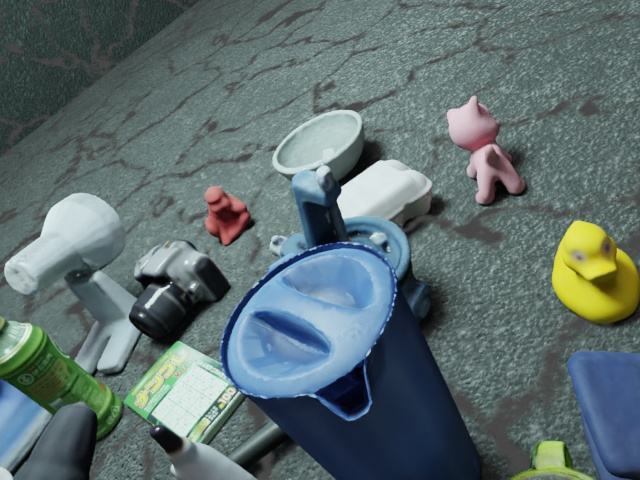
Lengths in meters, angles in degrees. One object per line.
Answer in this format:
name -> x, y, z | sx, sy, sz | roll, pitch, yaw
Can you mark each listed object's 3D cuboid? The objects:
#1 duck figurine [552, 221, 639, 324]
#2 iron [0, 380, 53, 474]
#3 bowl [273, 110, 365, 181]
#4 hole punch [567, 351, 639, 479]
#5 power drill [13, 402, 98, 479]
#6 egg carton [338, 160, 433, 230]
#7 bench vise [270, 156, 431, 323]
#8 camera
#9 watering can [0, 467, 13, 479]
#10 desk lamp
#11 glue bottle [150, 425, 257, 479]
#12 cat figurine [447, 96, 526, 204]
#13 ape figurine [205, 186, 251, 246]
duck figurine -> 0.261, 0.018, 0.556 | 0.077, 0.086, 0.104 | -22, 35, 15
iron -> -0.474, 0.245, 0.792 | 0.118, 0.142, 0.259 | 2, 47, 40
bowl -> 0.008, -0.141, 0.963 | 0.167, 0.075, 0.167 | -21, 36, 16
hole punch -> 0.245, 0.131, 0.420 | 0.101, 0.091, 0.108 | -19, 36, 17
power drill -> -0.193, 0.282, 0.466 | 0.075, 0.209, 0.230 | -12, 39, 27
egg carton -> 0.078, -0.048, 0.795 | 0.150, 0.070, 0.107 | -36, 34, -7
bench vise -> 0.002, 0.011, 0.646 | 0.206, 0.220, 0.121 | -7, 41, 32
camera -> -0.236, 0.072, 0.861 | 0.142, 0.101, 0.137 | 4, 48, 41
watering can -> -0.407, 0.292, 0.633 | 0.173, 0.195, 0.100 | -32, 34, -1
desk lamp -> -0.356, 0.063, 0.866 | 0.117, 0.214, 0.203 | -15, 37, 23
glue bottle -> -0.097, 0.212, 0.510 | 0.077, 0.174, 0.037 | -2, 44, 36
cat figurine -> 0.210, -0.128, 0.750 | 0.067, 0.118, 0.127 | -23, 35, 13
ape figurine -> -0.162, -0.050, 0.965 | 0.077, 0.092, 0.076 | -19, 36, 18
